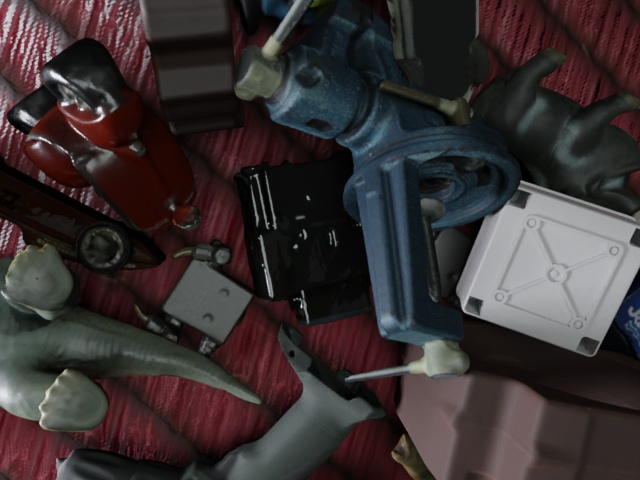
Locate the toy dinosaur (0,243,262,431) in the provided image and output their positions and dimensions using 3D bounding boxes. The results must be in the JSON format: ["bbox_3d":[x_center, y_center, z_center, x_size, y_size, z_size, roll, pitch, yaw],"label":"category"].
[{"bbox_3d":[-0.253,0.050,0.381,0.404,0.192,0.131,31,75,-21],"label":"toy dinosaur"}]

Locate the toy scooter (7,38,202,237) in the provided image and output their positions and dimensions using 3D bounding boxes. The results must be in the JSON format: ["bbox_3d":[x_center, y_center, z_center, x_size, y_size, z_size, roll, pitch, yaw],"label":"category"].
[{"bbox_3d":[-0.148,-0.060,0.385,0.075,0.184,0.135,-48,117,-23],"label":"toy scooter"}]

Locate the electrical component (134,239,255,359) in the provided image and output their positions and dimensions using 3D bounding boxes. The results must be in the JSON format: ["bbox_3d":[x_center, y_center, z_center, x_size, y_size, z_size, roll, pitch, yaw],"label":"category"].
[{"bbox_3d":[-0.100,0.050,0.442,0.078,0.045,0.102,39,87,-4],"label":"electrical component"}]

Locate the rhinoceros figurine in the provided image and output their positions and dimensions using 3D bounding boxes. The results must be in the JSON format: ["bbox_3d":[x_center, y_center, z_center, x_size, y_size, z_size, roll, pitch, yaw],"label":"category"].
[{"bbox_3d":[0.216,-0.075,0.461,0.190,0.073,0.112,36,86,-6],"label":"rhinoceros figurine"}]

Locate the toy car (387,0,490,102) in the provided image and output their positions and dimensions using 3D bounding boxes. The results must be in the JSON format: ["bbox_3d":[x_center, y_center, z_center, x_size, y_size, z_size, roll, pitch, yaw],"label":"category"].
[{"bbox_3d":[0.085,-0.182,0.407,0.073,0.056,0.201,-21,132,-7],"label":"toy car"}]

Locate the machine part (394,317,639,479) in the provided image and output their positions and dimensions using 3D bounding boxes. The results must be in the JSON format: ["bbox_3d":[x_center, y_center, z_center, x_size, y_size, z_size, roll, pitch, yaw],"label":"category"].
[{"bbox_3d":[0.167,0.127,0.395,0.201,0.201,0.087,11,94,-7],"label":"machine part"}]

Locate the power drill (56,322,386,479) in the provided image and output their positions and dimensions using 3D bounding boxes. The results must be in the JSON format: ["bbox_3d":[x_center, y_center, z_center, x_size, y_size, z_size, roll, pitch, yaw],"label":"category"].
[{"bbox_3d":[-0.062,0.171,0.433,0.232,0.086,0.207,37,83,-8],"label":"power drill"}]

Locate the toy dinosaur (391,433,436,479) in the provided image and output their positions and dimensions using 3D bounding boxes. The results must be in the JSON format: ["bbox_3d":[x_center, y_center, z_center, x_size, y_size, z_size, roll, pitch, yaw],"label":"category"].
[{"bbox_3d":[0.239,0.301,0.460,0.471,0.105,0.198,44,83,-10],"label":"toy dinosaur"}]

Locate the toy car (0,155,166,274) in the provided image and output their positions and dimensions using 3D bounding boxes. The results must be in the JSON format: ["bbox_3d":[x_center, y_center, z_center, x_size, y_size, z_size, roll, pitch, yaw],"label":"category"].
[{"bbox_3d":[-0.216,-0.023,0.407,0.202,0.089,0.053,29,86,-7],"label":"toy car"}]

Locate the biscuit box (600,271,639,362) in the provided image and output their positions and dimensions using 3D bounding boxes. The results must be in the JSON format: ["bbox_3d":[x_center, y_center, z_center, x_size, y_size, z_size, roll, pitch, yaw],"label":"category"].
[{"bbox_3d":[0.314,0.122,0.482,0.059,0.063,0.202,-37,95,-6],"label":"biscuit box"}]

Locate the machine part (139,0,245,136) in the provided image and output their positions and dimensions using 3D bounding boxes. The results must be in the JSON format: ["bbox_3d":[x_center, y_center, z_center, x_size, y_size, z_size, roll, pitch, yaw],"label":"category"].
[{"bbox_3d":[-0.092,-0.162,0.380,0.056,0.179,0.179,-9,92,-9],"label":"machine part"}]

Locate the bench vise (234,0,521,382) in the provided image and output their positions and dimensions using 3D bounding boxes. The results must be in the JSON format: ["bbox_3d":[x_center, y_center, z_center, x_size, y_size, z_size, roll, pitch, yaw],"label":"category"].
[{"bbox_3d":[0.049,-0.035,0.347,0.223,0.129,0.240,20,57,-42],"label":"bench vise"}]

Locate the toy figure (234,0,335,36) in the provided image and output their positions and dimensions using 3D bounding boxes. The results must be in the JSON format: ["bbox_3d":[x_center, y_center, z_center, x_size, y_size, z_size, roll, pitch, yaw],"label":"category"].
[{"bbox_3d":[0.015,-0.226,0.427,0.180,0.089,0.082,-23,99,-8],"label":"toy figure"}]

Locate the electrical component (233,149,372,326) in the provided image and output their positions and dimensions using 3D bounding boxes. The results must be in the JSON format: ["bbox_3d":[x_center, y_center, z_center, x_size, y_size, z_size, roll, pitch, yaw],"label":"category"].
[{"bbox_3d":[-0.001,-0.001,0.437,0.115,0.058,0.134,-13,91,-17],"label":"electrical component"}]

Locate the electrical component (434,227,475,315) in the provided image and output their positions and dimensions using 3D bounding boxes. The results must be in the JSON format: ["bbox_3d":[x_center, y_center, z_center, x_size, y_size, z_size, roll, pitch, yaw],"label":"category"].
[{"bbox_3d":[0.109,0.020,0.477,0.094,0.021,0.063,36,88,-6],"label":"electrical component"}]
